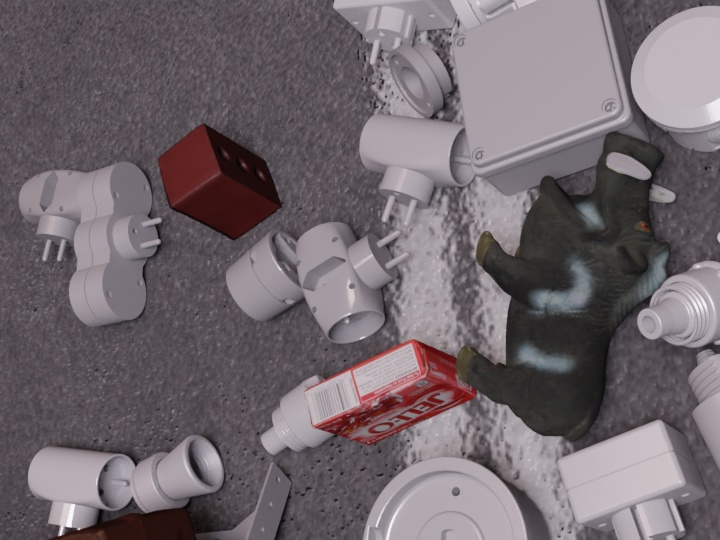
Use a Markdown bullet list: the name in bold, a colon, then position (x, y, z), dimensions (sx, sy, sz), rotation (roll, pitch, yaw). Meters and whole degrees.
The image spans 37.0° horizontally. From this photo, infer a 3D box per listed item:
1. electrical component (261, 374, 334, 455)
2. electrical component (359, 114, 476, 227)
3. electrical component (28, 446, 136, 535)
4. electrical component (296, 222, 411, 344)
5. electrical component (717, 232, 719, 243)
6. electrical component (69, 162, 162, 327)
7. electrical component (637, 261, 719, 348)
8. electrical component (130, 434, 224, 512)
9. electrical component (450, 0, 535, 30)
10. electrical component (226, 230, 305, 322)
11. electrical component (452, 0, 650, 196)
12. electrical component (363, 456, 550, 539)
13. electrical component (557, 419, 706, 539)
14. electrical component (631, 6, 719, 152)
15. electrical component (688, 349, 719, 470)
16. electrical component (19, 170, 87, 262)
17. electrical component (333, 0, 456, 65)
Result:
- **electrical component**: position (-0.041, 0.105, 0.749), dimensions (0.062, 0.043, 0.043), rotation (-38, 57, 17)
- **electrical component**: position (0.037, -0.069, 0.761), dimensions (0.077, 0.044, 0.079), rotation (13, 80, 36)
- **electrical component**: position (-0.220, 0.180, 0.838), dimensions (0.077, 0.043, 0.079), rotation (-1, 72, 33)
- **electrical component**: position (0.000, 0.000, 0.761), dimensions (0.079, 0.043, 0.077), rotation (-32, 58, 19)
- **electrical component**: position (0.261, -0.018, 0.595), dimensions (0.099, 0.048, 0.099), rotation (-49, 53, 8)
- **electrical component**: position (-0.193, -0.025, 0.890), dimensions (0.074, 0.052, 0.138), rotation (-13, 67, 29)
- **electrical component**: position (0.184, 0.023, 0.604), dimensions (0.048, 0.062, 0.048), rotation (29, 126, 50)
- **electrical component**: position (-0.135, 0.152, 0.792), dimensions (0.055, 0.045, 0.045), rotation (-29, 59, 22)
- **electrical component**: position (0.096, -0.198, 0.763), dimensions (0.057, 0.058, 0.078), rotation (-27, 60, 19)
- **electrical component**: position (-0.066, 0.006, 0.796), dimensions (0.047, 0.055, 0.055), rotation (-35, 57, 22)
- **electrical component**: position (0.125, -0.120, 0.716), dimensions (0.109, 0.056, 0.108), rotation (-19, 64, 26)
- **electrical component**: position (0.063, 0.171, 0.647), dimensions (0.108, 0.060, 0.108), rotation (-12, 67, 29)
- **electrical component**: position (0.159, 0.134, 0.605), dimensions (0.066, 0.047, 0.076), rotation (-27, 60, 22)
- **electrical component**: position (0.212, -0.116, 0.661), dimensions (0.080, 0.051, 0.080), rotation (-12, 67, 29)
- **electrical component**: position (0.209, 0.081, 0.596), dimensions (0.043, 0.043, 0.081), rotation (-31, 58, 20)
- **electrical component**: position (-0.263, -0.045, 0.948), dimensions (0.077, 0.043, 0.079), rotation (0, 73, 33)
- **electrical component**: position (0.025, -0.190, 0.812), dimensions (0.083, 0.047, 0.075), rotation (3, 75, 34)
